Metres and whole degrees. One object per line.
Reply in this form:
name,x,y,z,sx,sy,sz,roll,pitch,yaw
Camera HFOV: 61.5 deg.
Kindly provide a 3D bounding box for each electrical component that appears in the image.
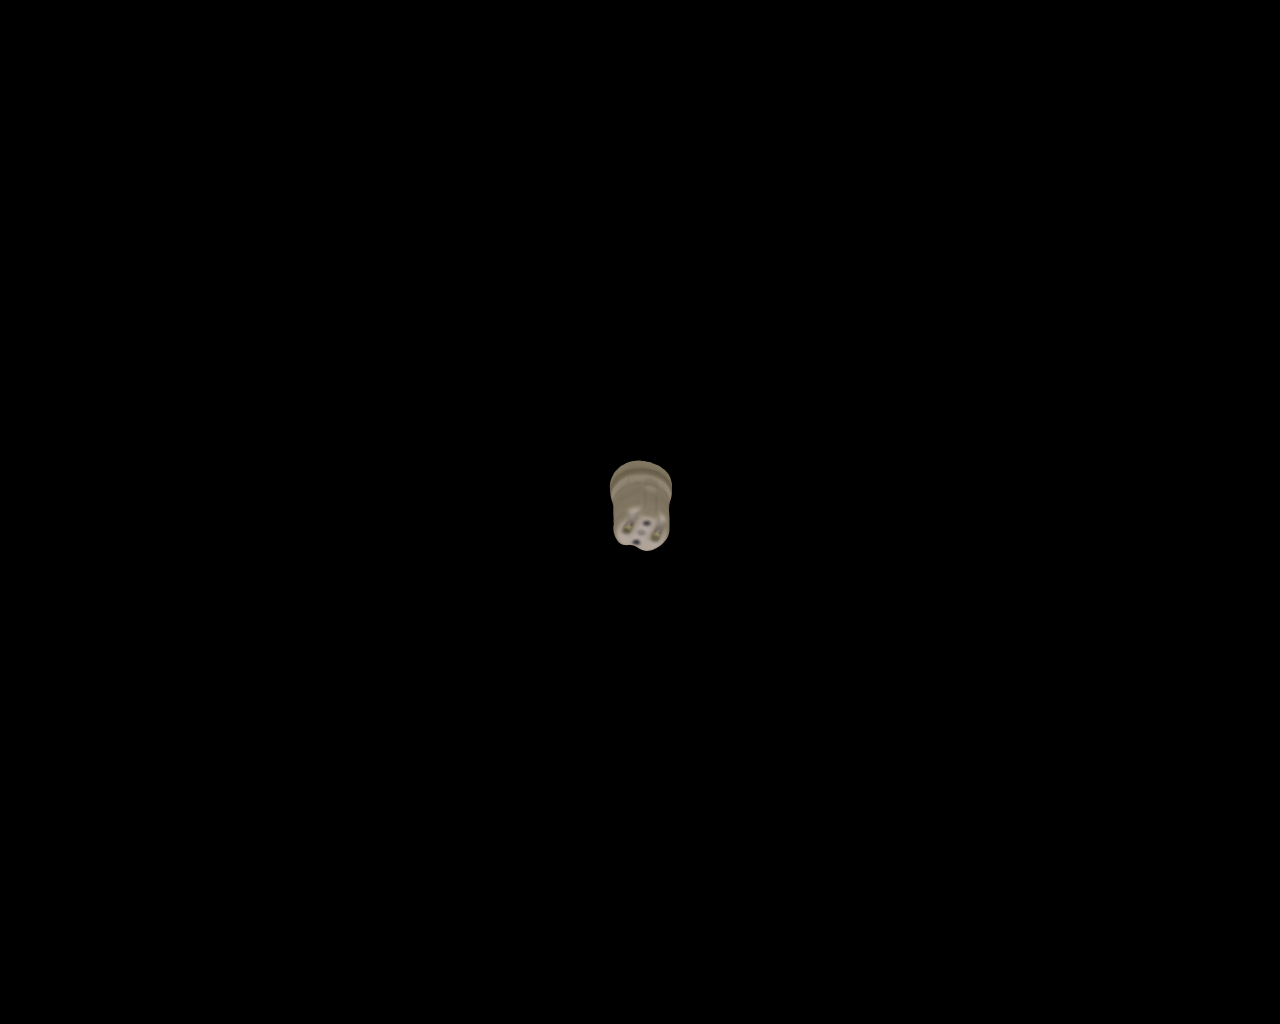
electrical component,0.001,-0.003,0.650,0.040,0.040,0.046,0,45,0
